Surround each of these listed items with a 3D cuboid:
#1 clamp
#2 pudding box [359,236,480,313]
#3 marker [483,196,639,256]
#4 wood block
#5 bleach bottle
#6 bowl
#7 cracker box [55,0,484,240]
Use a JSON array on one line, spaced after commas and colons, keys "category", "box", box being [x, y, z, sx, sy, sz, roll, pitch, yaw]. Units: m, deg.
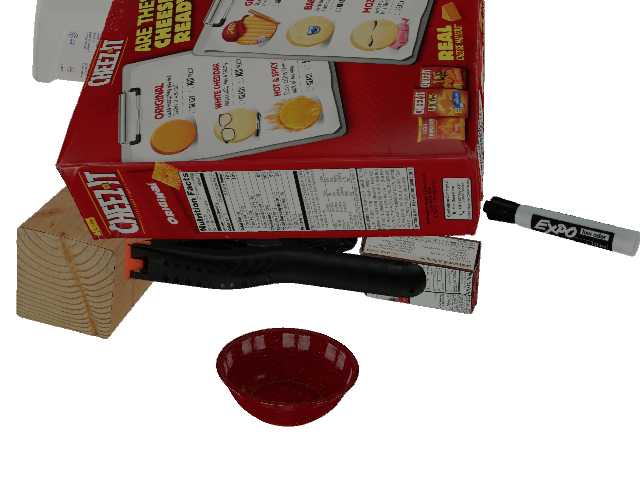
[{"category": "clamp", "box": [-0.035, 0.015, 0.785, 0.209, 0.036, 0.165, -2, 13, -23]}, {"category": "pudding box", "box": [0.097, 0.028, 1.029, 0.113, 0.039, 0.090, 8, -30, 10]}, {"category": "marker", "box": [0.179, -0.012, 0.806, 0.121, 0.020, 0.020, 17, 8, 30]}, {"category": "wood block", "box": [-0.193, -0.007, 0.993, 0.090, 0.091, 0.206, 14, 28, 8]}, {"category": "bleach bottle", "box": [-0.101, -0.157, 0.865, 0.250, 0.068, 0.103, 7, -26, -13]}, {"category": "bowl", "box": [-0.038, 0.163, 1.213, 0.162, 0.055, 0.162, 2, 26, -1]}, {"category": "cracker box", "box": [-0.017, -0.080, 0.592, 0.214, 0.164, 0.072, -1, -40, 10]}]
